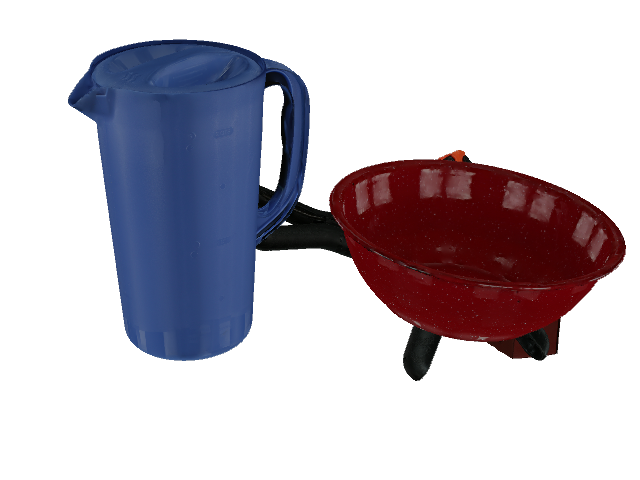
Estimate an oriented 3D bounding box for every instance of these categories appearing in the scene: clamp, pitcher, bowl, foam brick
[{"bbox_3d":[0.009,-0.008,1.208,0.210,0.036,0.164,15,21,-7],"label":"clamp"},{"bbox_3d":[-0.099,-0.032,0.855,0.149,0.243,0.144,10,29,17],"label":"pitcher"},{"bbox_3d":[0.082,0.010,0.592,0.162,0.055,0.162,6,25,-3],"label":"bowl"},{"bbox_3d":[0.100,0.022,0.797,0.120,0.171,0.039,-15,-3,-28],"label":"clamp"},{"bbox_3d":[0.187,0.063,0.985,0.051,0.078,0.053,-6,19,-24],"label":"foam brick"}]
